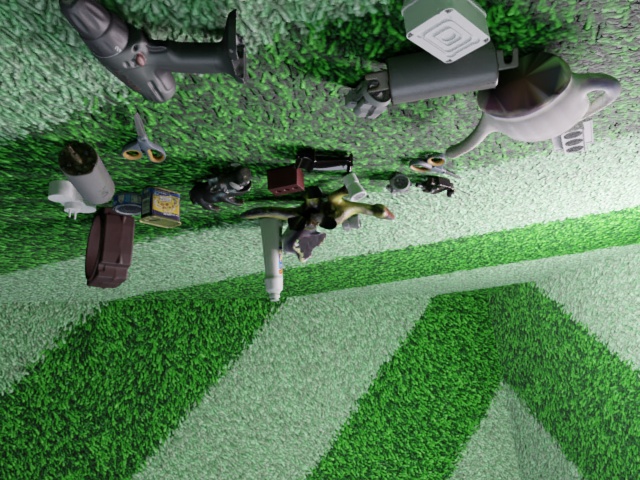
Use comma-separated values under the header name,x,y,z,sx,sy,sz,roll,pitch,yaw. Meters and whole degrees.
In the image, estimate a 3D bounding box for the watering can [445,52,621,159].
name,x,y,z,sx,sy,sz,roll,pitch,yaw
watering can,0.359,-0.233,0.956,0.345,0.105,0.223,-16,159,35

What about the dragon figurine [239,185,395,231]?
name,x,y,z,sx,sy,sz,roll,pitch,yaw
dragon figurine,0.004,-0.073,1.458,0.410,0.123,0.242,-1,174,18

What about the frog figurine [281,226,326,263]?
name,x,y,z,sx,sy,sz,roll,pitch,yaw
frog figurine,-0.072,-0.022,1.586,0.122,0.162,0.135,11,111,-33
